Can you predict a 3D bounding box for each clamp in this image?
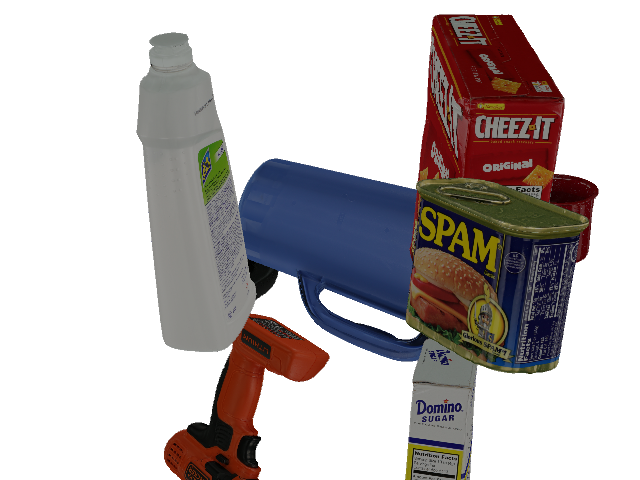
[{"bbox_3d":[-0.073,0.016,1.226,0.120,0.039,0.171,-6,41,6],"label":"clamp"}]

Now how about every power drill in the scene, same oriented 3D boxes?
[{"bbox_3d":[-0.061,0.175,0.991,0.185,0.188,0.057,29,10,41],"label":"power drill"}]

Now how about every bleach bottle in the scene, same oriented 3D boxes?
[{"bbox_3d":[-0.100,-0.040,0.832,0.068,0.251,0.102,3,31,11],"label":"bleach bottle"}]

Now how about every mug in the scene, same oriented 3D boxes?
[{"bbox_3d":[0.279,-0.027,1.241,0.093,0.081,0.117,21,33,40],"label":"mug"}]

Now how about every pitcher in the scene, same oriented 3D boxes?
[{"bbox_3d":[0.039,0.008,1.046,0.243,0.145,0.149,17,22,20],"label":"pitcher"}]

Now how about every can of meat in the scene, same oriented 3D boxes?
[{"bbox_3d":[0.093,0.018,0.592,0.057,0.084,0.102,-5,19,-31],"label":"can of meat"}]

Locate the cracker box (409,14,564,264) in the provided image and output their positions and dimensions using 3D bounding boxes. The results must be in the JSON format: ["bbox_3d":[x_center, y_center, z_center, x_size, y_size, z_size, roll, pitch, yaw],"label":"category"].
[{"bbox_3d":[0.116,-0.041,0.801,0.072,0.214,0.164,-1,31,-4],"label":"cracker box"}]

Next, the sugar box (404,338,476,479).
[{"bbox_3d":[0.082,0.164,0.745,0.048,0.176,0.093,3,14,11],"label":"sugar box"}]
